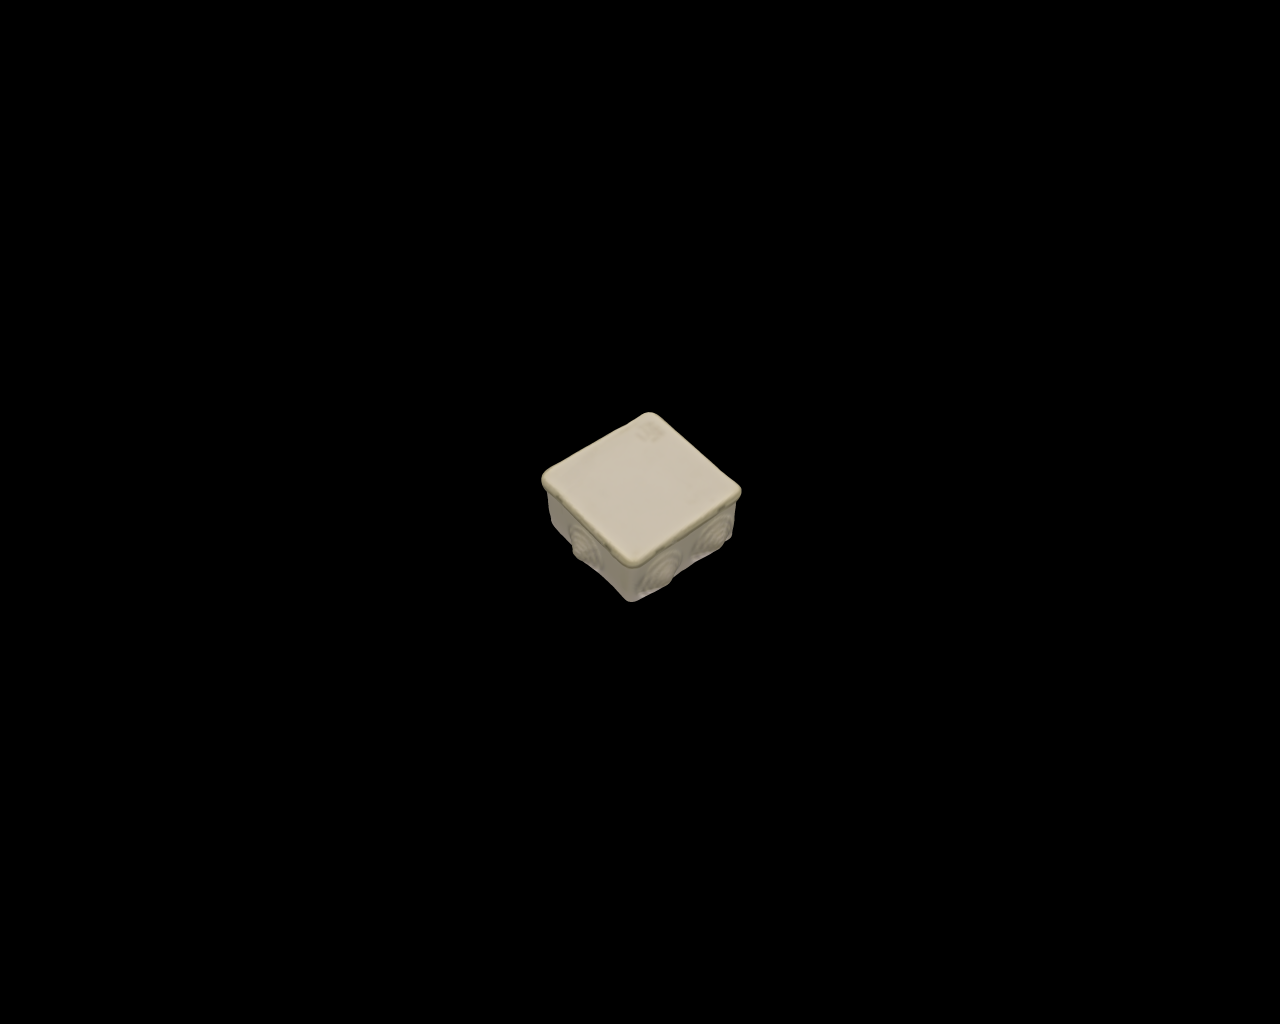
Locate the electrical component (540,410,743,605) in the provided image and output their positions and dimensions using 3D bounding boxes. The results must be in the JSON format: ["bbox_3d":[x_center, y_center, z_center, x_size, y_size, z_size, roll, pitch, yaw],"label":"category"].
[{"bbox_3d":[0.001,-0.003,0.650,0.100,0.048,0.100,-33,58,-24],"label":"electrical component"}]
